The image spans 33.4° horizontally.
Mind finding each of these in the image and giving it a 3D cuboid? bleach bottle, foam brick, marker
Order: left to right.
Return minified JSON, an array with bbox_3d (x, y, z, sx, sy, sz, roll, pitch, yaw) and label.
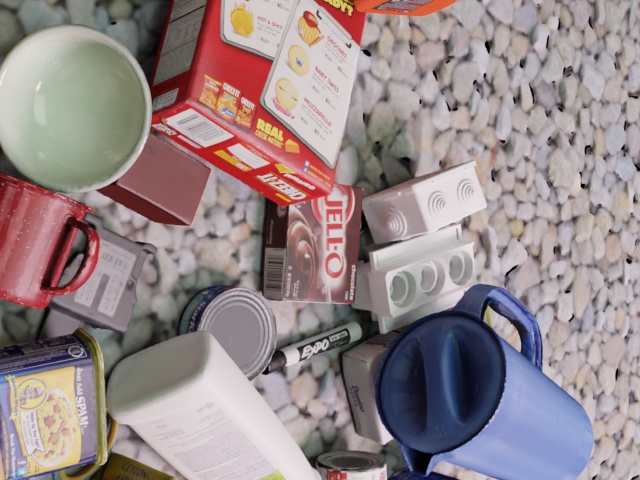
[{"bbox_3d":[-0.137,-0.051,0.856,0.078,0.051,0.053,32,72,-37],"label":"foam brick"},{"bbox_3d":[-0.072,0.187,0.911,0.250,0.103,0.068,58,18,-35],"label":"bleach bottle"},{"bbox_3d":[-0.011,0.101,0.994,0.120,0.020,0.020,-17,104,-38],"label":"marker"}]

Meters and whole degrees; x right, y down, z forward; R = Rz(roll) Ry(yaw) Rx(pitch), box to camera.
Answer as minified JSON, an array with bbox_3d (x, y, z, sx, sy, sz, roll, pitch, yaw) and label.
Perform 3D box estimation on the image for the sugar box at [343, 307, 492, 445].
[{"bbox_3d":[0.103,0.123,1.075,0.175,0.048,0.093,-24,111,-34],"label":"sugar box"}]

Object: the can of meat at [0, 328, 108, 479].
[{"bbox_3d":[-0.206,0.123,0.780,0.083,0.058,0.102,-9,110,-32],"label":"can of meat"}]

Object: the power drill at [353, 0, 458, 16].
[{"bbox_3d":[0.068,-0.297,0.950,0.184,0.057,0.187,-9,83,-43],"label":"power drill"}]

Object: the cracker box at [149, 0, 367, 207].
[{"bbox_3d":[-0.048,-0.159,0.886,0.164,0.072,0.213,30,60,-39],"label":"cracker box"}]

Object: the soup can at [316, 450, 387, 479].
[{"bbox_3d":[0.029,0.257,1.008,0.068,0.069,0.102,-3,95,-40],"label":"soup can"}]

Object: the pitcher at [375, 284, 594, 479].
[{"bbox_3d":[0.174,0.157,1.031,0.149,0.145,0.242,-37,141,18],"label":"pitcher"}]

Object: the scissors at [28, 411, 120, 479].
[{"bbox_3d":[-0.232,0.197,0.818,0.201,0.016,0.096,-52,121,-25],"label":"scissors"}]

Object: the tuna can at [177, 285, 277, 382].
[{"bbox_3d":[-0.080,0.082,0.925,0.085,0.034,0.086,-4,96,-40],"label":"tuna can"}]

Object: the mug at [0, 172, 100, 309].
[{"bbox_3d":[-0.210,0.003,0.762,0.093,0.117,0.081,35,74,-71],"label":"mug"}]

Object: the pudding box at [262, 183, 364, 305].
[{"bbox_3d":[-0.007,0.001,0.978,0.089,0.039,0.113,6,90,-41],"label":"pudding box"}]

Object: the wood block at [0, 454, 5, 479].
[{"bbox_3d":[-0.275,0.153,0.728,0.090,0.091,0.206,-14,102,-38],"label":"wood block"}]

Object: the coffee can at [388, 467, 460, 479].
[{"bbox_3d":[0.135,0.288,1.051,0.102,0.141,0.103,-3,95,-40],"label":"coffee can"}]
